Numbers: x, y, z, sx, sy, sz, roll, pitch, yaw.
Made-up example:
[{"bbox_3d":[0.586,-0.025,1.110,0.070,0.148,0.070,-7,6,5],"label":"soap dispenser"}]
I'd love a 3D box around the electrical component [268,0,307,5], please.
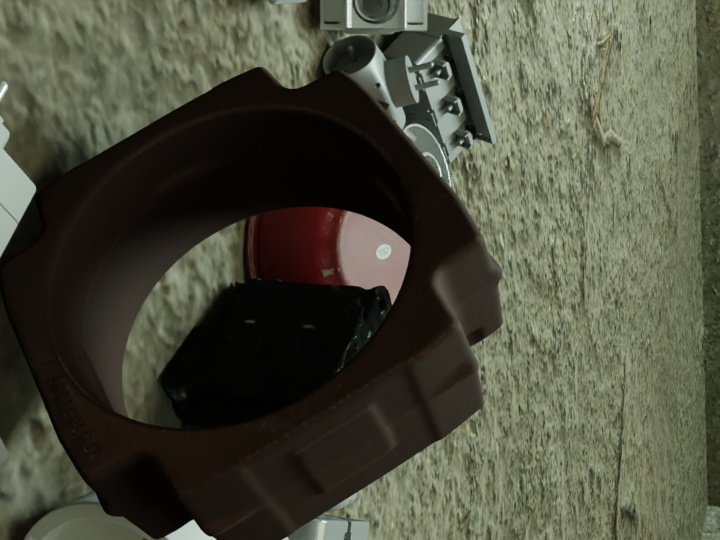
[{"bbox_3d":[-0.043,-0.228,0.695,0.075,0.083,0.047,52,29,4],"label":"electrical component"}]

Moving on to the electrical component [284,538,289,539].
[{"bbox_3d":[-0.079,0.205,0.688,0.079,0.043,0.077,-10,102,-65],"label":"electrical component"}]

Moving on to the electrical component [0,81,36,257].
[{"bbox_3d":[-0.169,-0.048,0.439,0.047,0.066,0.076,60,40,-49],"label":"electrical component"}]

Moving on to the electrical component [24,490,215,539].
[{"bbox_3d":[-0.111,0.156,0.543,0.060,0.108,0.108,-32,121,-67],"label":"electrical component"}]

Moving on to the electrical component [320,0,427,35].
[{"bbox_3d":[0.009,-0.238,0.798,0.063,0.079,0.121,-124,-146,-83],"label":"electrical component"}]

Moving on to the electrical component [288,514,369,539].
[{"bbox_3d":[-0.035,0.206,0.770,0.095,0.054,0.059,29,66,-63],"label":"electrical component"}]

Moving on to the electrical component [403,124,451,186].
[{"bbox_3d":[0.033,-0.072,0.905,0.099,0.064,0.099,21,64,-53],"label":"electrical component"}]

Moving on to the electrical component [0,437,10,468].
[{"bbox_3d":[-0.183,0.069,0.418,0.057,0.078,0.058,-38,130,-33],"label":"electrical component"}]

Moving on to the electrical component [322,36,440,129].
[{"bbox_3d":[0.021,-0.141,0.825,0.077,0.079,0.043,61,21,-49],"label":"electrical component"}]

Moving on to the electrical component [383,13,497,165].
[{"bbox_3d":[0.065,-0.156,0.934,0.063,0.079,0.121,-49,140,-21],"label":"electrical component"}]

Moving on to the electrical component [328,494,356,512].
[{"bbox_3d":[-0.023,0.162,0.809,0.078,0.040,0.040,45,53,-59],"label":"electrical component"}]
